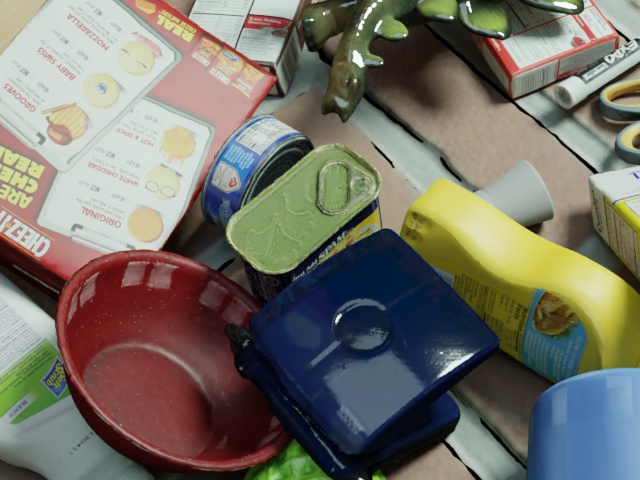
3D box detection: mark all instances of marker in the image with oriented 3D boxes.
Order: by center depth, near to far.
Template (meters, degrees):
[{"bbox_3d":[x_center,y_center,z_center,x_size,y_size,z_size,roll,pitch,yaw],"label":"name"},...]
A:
[{"bbox_3d":[0.219,-0.131,0.774,0.121,0.020,0.020,-32,58,-20],"label":"marker"}]

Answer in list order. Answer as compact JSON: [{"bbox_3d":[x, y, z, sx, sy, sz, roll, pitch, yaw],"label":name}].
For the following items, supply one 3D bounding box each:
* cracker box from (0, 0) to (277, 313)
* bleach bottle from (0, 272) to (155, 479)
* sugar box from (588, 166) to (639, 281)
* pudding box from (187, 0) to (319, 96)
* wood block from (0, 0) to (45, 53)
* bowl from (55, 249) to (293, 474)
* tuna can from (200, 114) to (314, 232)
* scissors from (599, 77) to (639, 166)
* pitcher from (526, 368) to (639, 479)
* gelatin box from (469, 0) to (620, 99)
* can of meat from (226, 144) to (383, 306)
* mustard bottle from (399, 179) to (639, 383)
[{"bbox_3d":[-0.155,-0.071,0.743,0.164,0.072,0.213,34,65,-6],"label":"cracker box"},{"bbox_3d":[-0.201,0.095,0.685,0.251,0.068,0.102,37,71,25],"label":"bleach bottle"},{"bbox_3d":[0.226,-0.006,0.630,0.093,0.048,0.176,-10,15,4],"label":"sugar box"},{"bbox_3d":[-0.057,-0.171,0.844,0.090,0.039,0.113,8,58,15],"label":"pudding box"},{"bbox_3d":[-0.286,-0.158,0.826,0.206,0.090,0.090,-47,29,-19],"label":"wood block"},{"bbox_3d":[-0.092,0.083,0.644,0.162,0.055,0.162,24,36,-19],"label":"bowl"},{"bbox_3d":[-0.041,-0.040,0.729,0.034,0.086,0.086,32,68,23],"label":"tuna can"},{"bbox_3d":[0.286,-0.082,0.716,0.202,0.016,0.096,5,48,26],"label":"scissors"},{"bbox_3d":[0.148,0.187,0.524,0.145,0.149,0.242,-6,53,19],"label":"pitcher"},{"bbox_3d":[0.167,-0.153,0.800,0.089,0.030,0.073,-22,56,-5],"label":"gelatin box"},{"bbox_3d":[-0.005,0.001,0.698,0.102,0.084,0.057,-41,61,-16],"label":"can of meat"},{"bbox_3d":[0.137,0.042,0.640,0.192,0.096,0.058,32,57,25],"label":"mustard bottle"}]
